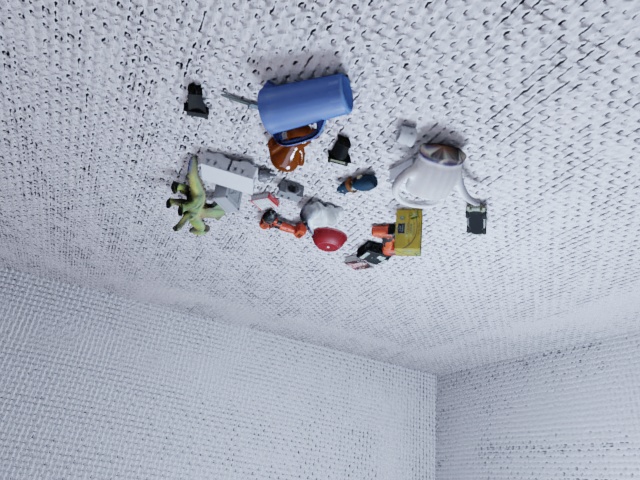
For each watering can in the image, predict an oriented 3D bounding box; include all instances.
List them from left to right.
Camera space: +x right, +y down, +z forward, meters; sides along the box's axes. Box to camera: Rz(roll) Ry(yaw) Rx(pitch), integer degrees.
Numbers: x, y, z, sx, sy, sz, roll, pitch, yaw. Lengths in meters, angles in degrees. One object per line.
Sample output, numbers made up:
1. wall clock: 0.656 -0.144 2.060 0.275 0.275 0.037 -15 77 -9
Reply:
1. watering can: 0.389 -0.193 1.610 0.348 0.106 0.219 0 129 -22

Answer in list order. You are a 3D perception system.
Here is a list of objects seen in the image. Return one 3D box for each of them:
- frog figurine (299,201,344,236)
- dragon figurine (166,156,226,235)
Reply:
1. frog figurine: 0.006 -0.100 1.988 0.160 0.125 0.134 -31 139 -4
2. dragon figurine: -0.441 -0.153 1.968 0.243 0.124 0.402 -4 140 -41
